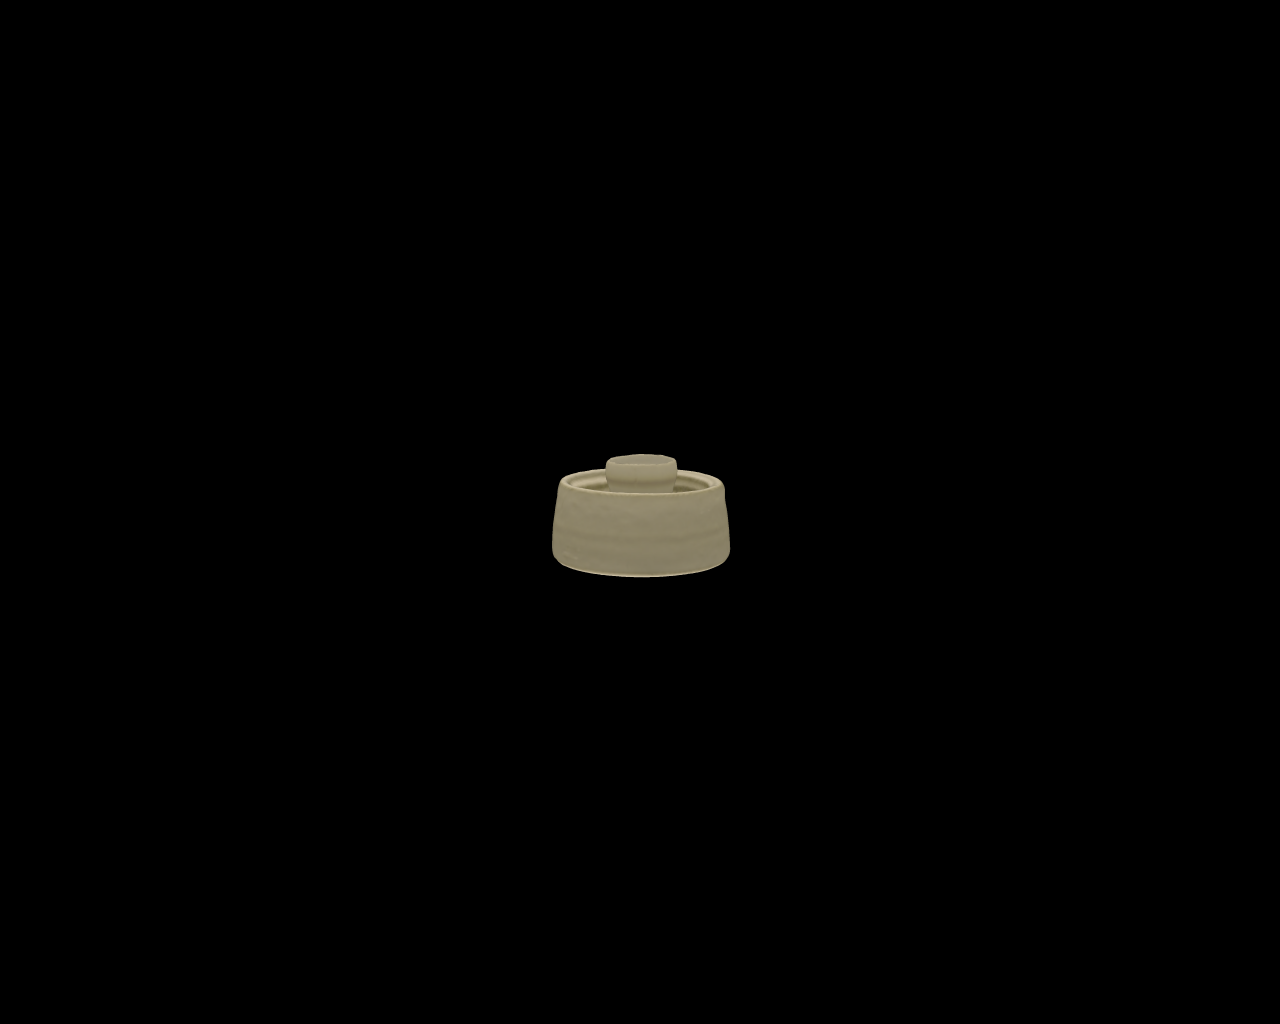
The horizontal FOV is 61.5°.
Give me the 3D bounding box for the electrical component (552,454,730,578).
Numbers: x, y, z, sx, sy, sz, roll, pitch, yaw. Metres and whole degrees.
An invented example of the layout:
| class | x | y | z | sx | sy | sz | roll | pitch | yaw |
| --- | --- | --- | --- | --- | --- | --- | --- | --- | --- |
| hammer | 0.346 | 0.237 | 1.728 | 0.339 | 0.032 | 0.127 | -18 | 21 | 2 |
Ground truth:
| class | x | y | z | sx | sy | sz | roll | pitch | yaw |
| --- | --- | --- | --- | --- | --- | --- | --- | --- | --- |
| electrical component | 0.001 | -0.003 | 0.650 | 0.108 | 0.060 | 0.108 | 0 | 11 | 0 |
